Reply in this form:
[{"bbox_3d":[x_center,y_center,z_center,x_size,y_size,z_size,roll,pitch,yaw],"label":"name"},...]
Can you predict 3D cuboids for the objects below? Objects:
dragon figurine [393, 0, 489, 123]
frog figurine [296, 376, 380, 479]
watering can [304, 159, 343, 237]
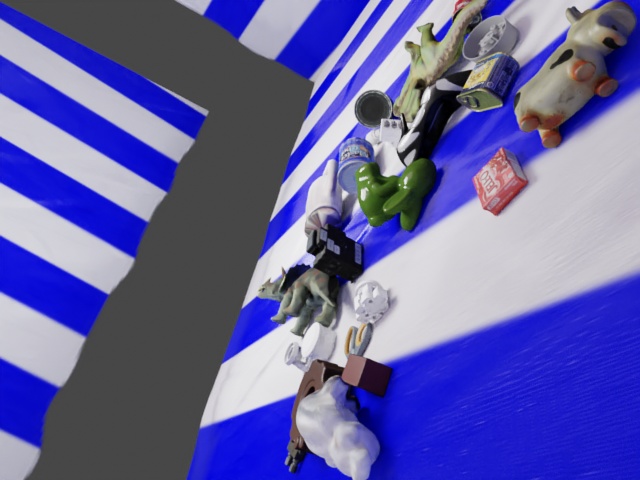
[{"bbox_3d":[0.259,-0.384,1.203,0.409,0.122,0.244,175,112,-81],"label":"dragon figurine"},{"bbox_3d":[0.028,0.314,0.810,0.163,0.123,0.134,-104,9,-55],"label":"frog figurine"},{"bbox_3d":[0.005,-0.077,1.535,0.339,0.104,0.230,108,170,-48],"label":"watering can"}]
